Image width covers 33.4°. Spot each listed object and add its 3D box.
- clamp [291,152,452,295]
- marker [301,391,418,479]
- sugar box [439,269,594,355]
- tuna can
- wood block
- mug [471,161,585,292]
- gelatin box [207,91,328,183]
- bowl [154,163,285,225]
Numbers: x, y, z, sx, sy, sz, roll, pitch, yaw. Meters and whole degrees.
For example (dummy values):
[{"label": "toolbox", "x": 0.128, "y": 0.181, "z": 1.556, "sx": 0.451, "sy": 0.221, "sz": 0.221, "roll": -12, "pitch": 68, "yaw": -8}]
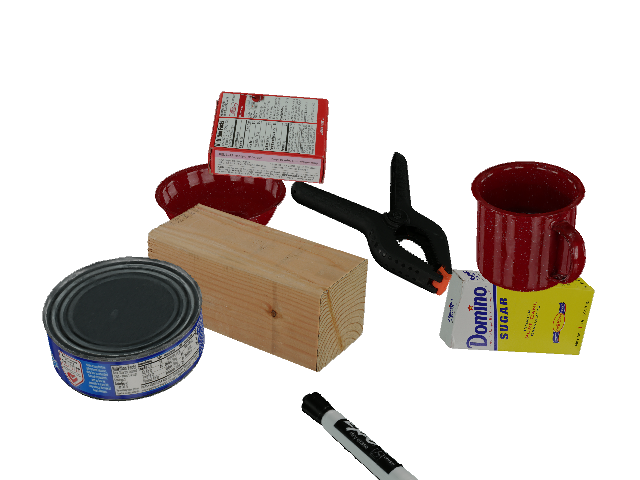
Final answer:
[{"label": "clamp", "x": 0.073, "y": -0.017, "z": 1.229, "sx": 0.164, "sy": 0.210, "sz": 0.036, "roll": -13, "pitch": -39, "yaw": -26}, {"label": "marker", "x": 0.026, "y": 0.148, "z": 0.787, "sx": 0.020, "sy": 0.020, "sz": 0.121, "roll": 0, "pitch": 26, "yaw": -42}, {"label": "sugar box", "x": 0.242, "y": 0.090, "z": 1.320, "sx": 0.176, "sy": 0.093, "sz": 0.048, "roll": 3, "pitch": 19, "yaw": -16}, {"label": "tuna can", "x": -0.107, "y": 0.048, "z": 0.586, "sx": 0.086, "sy": 0.034, "sz": 0.086, "roll": -1, "pitch": 37, "yaw": 0}, {"label": "wood block", "x": -0.066, "y": 0.044, "z": 1.074, "sx": 0.206, "sy": 0.091, "sz": 0.090, "roll": 19, "pitch": 32, "yaw": 27}, {"label": "mug", "x": 0.181, "y": -0.005, "z": 0.899, "sx": 0.093, "sy": 0.081, "sz": 0.117, "roll": -21, "pitch": 36, "yaw": -25}, {"label": "gelatin box", "x": -0.039, "y": -0.080, "z": 0.825, "sx": 0.089, "sy": 0.030, "sz": 0.073, "roll": 4, "pitch": 44, "yaw": -1}, {"label": "bowl", "x": -0.124, "y": -0.039, "z": 1.329, "sx": 0.162, "sy": 0.055, "sz": 0.162, "roll": 0, "pitch": 30, "yaw": 0}]
